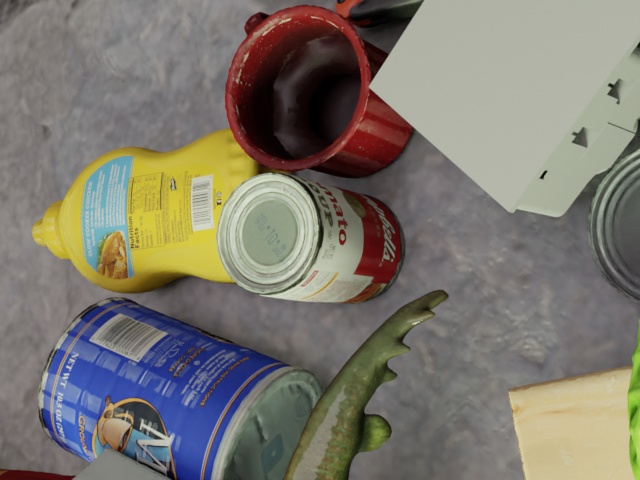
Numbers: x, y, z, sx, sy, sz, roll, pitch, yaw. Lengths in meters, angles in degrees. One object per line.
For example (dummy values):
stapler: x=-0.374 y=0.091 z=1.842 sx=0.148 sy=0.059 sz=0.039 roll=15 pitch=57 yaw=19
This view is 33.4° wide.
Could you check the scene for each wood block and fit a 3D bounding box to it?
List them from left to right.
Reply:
wood block: x=0.205 y=0.091 z=0.486 sx=0.206 sy=0.090 sz=0.090 roll=-16 pitch=77 yaw=28

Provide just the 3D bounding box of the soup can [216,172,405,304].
soup can: x=-0.004 y=0.001 z=0.607 sx=0.069 sy=0.102 sz=0.068 roll=-3 pitch=83 yaw=30

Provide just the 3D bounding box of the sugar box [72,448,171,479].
sugar box: x=-0.089 y=0.210 z=0.614 sx=0.093 sy=0.048 sz=0.176 roll=18 pitch=132 yaw=30

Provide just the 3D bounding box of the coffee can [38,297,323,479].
coffee can: x=-0.083 y=0.103 z=0.641 sx=0.140 sy=0.102 sz=0.103 roll=18 pitch=94 yaw=30

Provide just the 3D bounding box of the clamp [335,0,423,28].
clamp: x=0.081 y=-0.186 z=0.615 sx=0.120 sy=0.039 sz=0.171 roll=42 pitch=105 yaw=29

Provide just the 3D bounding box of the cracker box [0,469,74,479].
cracker box: x=-0.233 y=0.188 z=0.683 sx=0.214 sy=0.164 sz=0.072 roll=-5 pitch=85 yaw=29

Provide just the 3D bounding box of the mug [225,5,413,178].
mug: x=-0.002 y=-0.089 z=0.626 sx=0.093 sy=0.081 sz=0.117 roll=-48 pitch=65 yaw=17

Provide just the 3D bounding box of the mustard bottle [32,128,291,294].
mustard bottle: x=-0.111 y=-0.014 z=0.694 sx=0.192 sy=0.058 sz=0.096 roll=-6 pitch=82 yaw=29

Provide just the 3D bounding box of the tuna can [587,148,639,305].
tuna can: x=0.182 y=-0.006 z=0.541 sx=0.086 sy=0.033 sz=0.086 roll=-3 pitch=83 yaw=29
